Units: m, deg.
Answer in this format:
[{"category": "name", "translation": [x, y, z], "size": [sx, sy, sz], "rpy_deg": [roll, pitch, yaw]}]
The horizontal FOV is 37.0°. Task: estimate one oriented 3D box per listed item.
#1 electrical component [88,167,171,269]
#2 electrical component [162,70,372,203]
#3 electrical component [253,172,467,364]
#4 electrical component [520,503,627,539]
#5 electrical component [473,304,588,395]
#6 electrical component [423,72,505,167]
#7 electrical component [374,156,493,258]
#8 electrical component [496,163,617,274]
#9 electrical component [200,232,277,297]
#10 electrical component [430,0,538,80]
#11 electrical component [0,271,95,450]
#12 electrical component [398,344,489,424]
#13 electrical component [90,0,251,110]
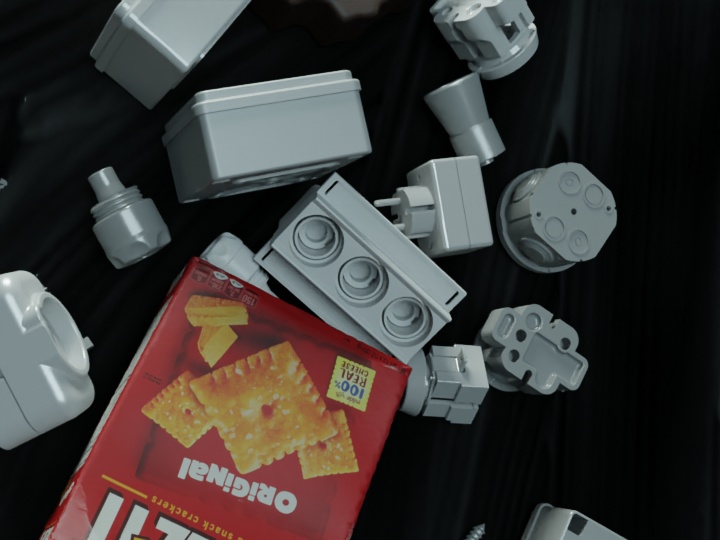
[{"category": "electrical component", "translation": [-0.154, -0.036, 0.696], "size": [0.043, 0.043, 0.062], "rpy_deg": [-29, 92, -22]}, {"category": "electrical component", "translation": [-0.063, -0.085, 0.702], "size": [0.109, 0.109, 0.056], "rpy_deg": [-13, 90, -22]}, {"category": "electrical component", "translation": [0.000, 0.000, 0.729], "size": [0.121, 0.063, 0.078], "rpy_deg": [42, 100, -13]}, {"category": "electrical component", "translation": [0.160, 0.240, 0.772], "size": [0.109, 0.056, 0.108], "rpy_deg": [31, 73, -14]}, {"category": "electrical component", "translation": [0.117, 0.059, 0.779], "size": [0.078, 0.057, 0.058], "rpy_deg": [33, 73, -14]}, {"category": "electrical component", "translation": [0.080, -0.108, 0.796], "size": [0.044, 0.044, 0.065], "rpy_deg": [-29, 99, -22]}, {"category": "electrical component", "translation": [0.047, -0.042, 0.770], "size": [0.077, 0.047, 0.065], "rpy_deg": [-8, 86, -20]}, {"category": "electrical component", "translation": [0.147, -0.039, 0.806], "size": [0.080, 0.051, 0.080], "rpy_deg": [3, 82, -21]}, {"category": "electrical component", "translation": [-0.078, 0.005, 0.724], "size": [0.061, 0.035, 0.035], "rpy_deg": [43, 71, -14]}, {"category": "electrical component", "translation": [0.096, -0.179, 0.796], "size": [0.058, 0.078, 0.057], "rpy_deg": [-51, 122, -19]}, {"category": "electrical component", "translation": [-0.204, 0.051, 0.649], "size": [0.059, 0.053, 0.095], "rpy_deg": [-26, 93, 3]}, {"category": "electrical component", "translation": [0.055, 0.079, 0.755], "size": [0.055, 0.066, 0.048], "rpy_deg": [5, 46, -12]}, {"category": "electrical component", "translation": [-0.113, -0.169, 0.694], "size": [0.056, 0.109, 0.108], "rpy_deg": [41, 71, -14]}]
